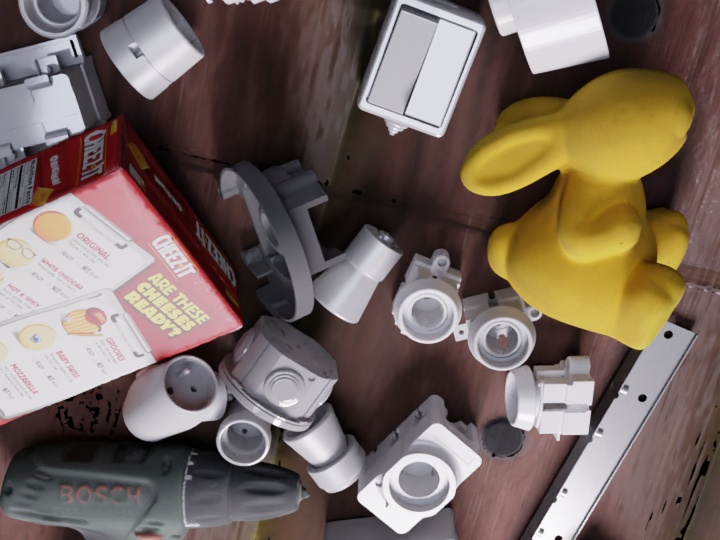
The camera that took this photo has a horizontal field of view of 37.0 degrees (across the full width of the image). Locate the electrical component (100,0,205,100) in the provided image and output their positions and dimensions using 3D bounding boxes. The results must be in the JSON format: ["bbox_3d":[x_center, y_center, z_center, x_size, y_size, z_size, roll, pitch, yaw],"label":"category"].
[{"bbox_3d":[-0.137,-0.150,0.717,0.047,0.055,0.055,-34,106,9],"label":"electrical component"}]

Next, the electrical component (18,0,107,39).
[{"bbox_3d":[-0.194,-0.178,0.707,0.045,0.055,0.045,1,110,2],"label":"electrical component"}]

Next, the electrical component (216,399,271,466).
[{"bbox_3d":[-0.086,0.120,0.817,0.040,0.046,0.040,1,110,2],"label":"electrical component"}]

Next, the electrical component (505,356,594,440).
[{"bbox_3d":[0.140,0.095,0.802,0.055,0.048,0.066,0,110,-6],"label":"electrical component"}]

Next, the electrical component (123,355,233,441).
[{"bbox_3d":[-0.126,0.095,0.803,0.079,0.044,0.077,0,157,-35],"label":"electrical component"}]

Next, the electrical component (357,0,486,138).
[{"bbox_3d":[0.038,-0.132,0.713,0.062,0.061,0.096,19,110,-5],"label":"electrical component"}]

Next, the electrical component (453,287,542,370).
[{"bbox_3d":[0.101,0.042,0.778,0.066,0.055,0.048,-14,109,7],"label":"electrical component"}]

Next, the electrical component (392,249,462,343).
[{"bbox_3d":[0.048,0.023,0.772,0.048,0.055,0.066,22,109,-6],"label":"electrical component"}]

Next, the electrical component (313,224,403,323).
[{"bbox_3d":[0.000,0.000,0.774,0.044,0.044,0.065,36,103,-11],"label":"electrical component"}]

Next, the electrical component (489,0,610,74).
[{"bbox_3d":[0.112,-0.175,0.673,0.060,0.108,0.108,-16,109,14],"label":"electrical component"}]

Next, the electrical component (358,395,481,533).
[{"bbox_3d":[0.045,0.150,0.819,0.050,0.055,0.089,41,106,-12],"label":"electrical component"}]

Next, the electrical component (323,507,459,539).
[{"bbox_3d":[0.030,0.253,0.857,0.109,0.056,0.108,-8,110,5],"label":"electrical component"}]

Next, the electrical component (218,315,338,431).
[{"bbox_3d":[-0.058,0.075,0.783,0.080,0.080,0.051,34,103,-10],"label":"electrical component"}]

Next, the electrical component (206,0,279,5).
[{"bbox_3d":[-0.065,-0.194,0.705,0.078,0.040,0.040,-19,108,9],"label":"electrical component"}]

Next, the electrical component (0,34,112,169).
[{"bbox_3d":[-0.241,-0.105,0.731,0.121,0.063,0.078,-13,109,6],"label":"electrical component"}]

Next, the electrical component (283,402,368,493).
[{"bbox_3d":[-0.026,0.136,0.822,0.045,0.045,0.055,-31,107,12],"label":"electrical component"}]
